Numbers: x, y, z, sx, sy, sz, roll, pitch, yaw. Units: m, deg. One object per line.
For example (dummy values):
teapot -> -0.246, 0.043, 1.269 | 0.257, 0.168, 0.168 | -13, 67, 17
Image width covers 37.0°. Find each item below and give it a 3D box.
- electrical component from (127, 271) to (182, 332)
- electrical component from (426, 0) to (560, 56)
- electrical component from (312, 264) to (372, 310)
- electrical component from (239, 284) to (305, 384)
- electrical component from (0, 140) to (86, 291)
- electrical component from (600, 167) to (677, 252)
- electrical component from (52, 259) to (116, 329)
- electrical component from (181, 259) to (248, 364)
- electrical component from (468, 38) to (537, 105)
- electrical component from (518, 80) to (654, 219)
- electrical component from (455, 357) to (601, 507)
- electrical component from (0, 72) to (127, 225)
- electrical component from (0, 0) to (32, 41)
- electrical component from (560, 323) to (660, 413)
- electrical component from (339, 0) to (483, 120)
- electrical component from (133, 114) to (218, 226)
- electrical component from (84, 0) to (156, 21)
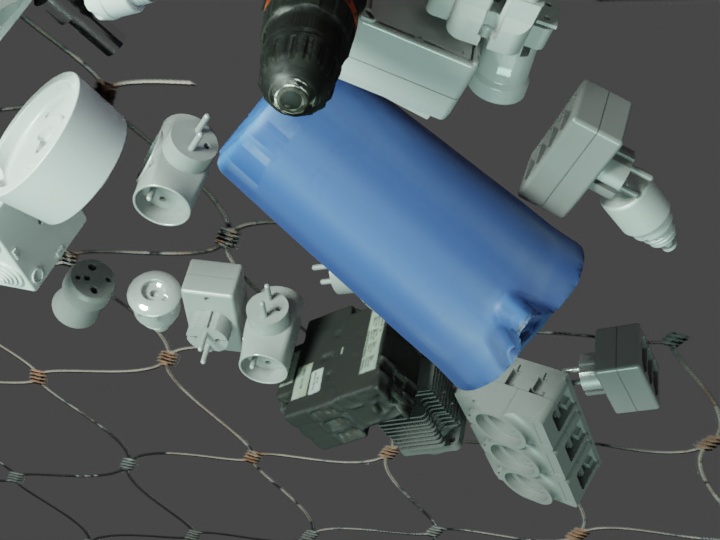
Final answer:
electrical component -> -0.184, 0.034, 0.974 | 0.048, 0.048, 0.062 | 10, 148, 3
electrical component -> 0.086, -0.171, 0.646 | 0.078, 0.058, 0.057 | 17, 144, -6
electrical component -> 0.000, 0.000, 0.886 | 0.079, 0.043, 0.077 | -7, 137, 21
electrical component -> -0.078, 0.045, 0.933 | 0.043, 0.077, 0.079 | 5, 140, 9
electrical component -> -0.274, -0.042, 0.863 | 0.048, 0.099, 0.099 | 9, 143, 24
electrical component -> 0.208, -0.041, 0.786 | 0.040, 0.040, 0.078 | -22, 130, 34
electrical component -> -0.250, 0.021, 0.974 | 0.045, 0.045, 0.055 | 26, 139, -16
electrical component -> -0.131, 0.047, 0.949 | 0.047, 0.075, 0.083 | 7, 141, 7
electrical component -> 0.095, -0.137, 0.700 | 0.040, 0.040, 0.046 | 14, 135, -2
electrical component -> 0.164, -0.074, 0.743 | 0.076, 0.047, 0.083 | 27, 139, -3
electrical component -> 0.155, 0.149, 0.987 | 0.089, 0.061, 0.150 | 16, 148, 36
electrical component -> -0.218, -0.084, 0.793 | 0.108, 0.108, 0.060 | -23, 135, 35
electrical component -> -0.285, -0.170, 0.735 | 0.121, 0.078, 0.063 | -32, 102, 41
electrical component -> 0.214, 0.088, 0.935 | 0.077, 0.047, 0.065 | -11, 136, 26
electrical component -> 0.024, -0.146, 0.688 | 0.096, 0.061, 0.061 | 20, 140, -10
electrical component -> -0.129, -0.084, 0.790 | 0.044, 0.077, 0.079 | 26, 139, -17
electrical component -> -0.150, -0.186, 0.707 | 0.061, 0.035, 0.035 | -8, 137, 20
